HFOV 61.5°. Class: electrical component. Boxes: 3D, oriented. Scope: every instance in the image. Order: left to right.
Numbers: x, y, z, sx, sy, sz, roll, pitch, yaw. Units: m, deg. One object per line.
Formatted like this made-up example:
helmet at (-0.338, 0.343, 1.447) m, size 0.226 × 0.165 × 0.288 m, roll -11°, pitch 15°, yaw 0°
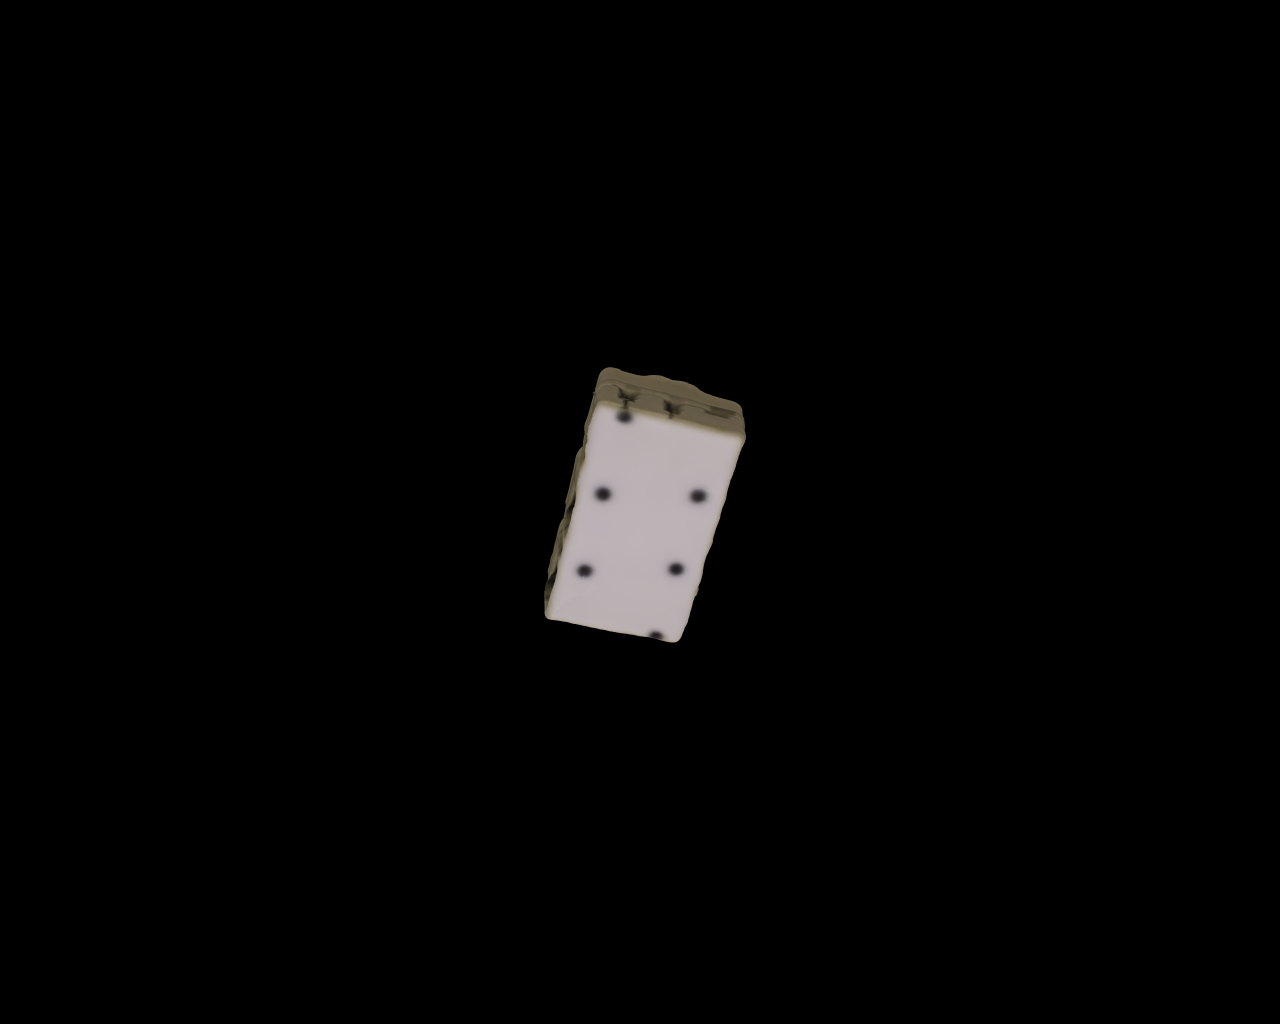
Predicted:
electrical component at (0.001, -0.003, 0.650) m, size 0.089 × 0.150 × 0.062 m, roll 13°, pitch 28°, yaw -7°
